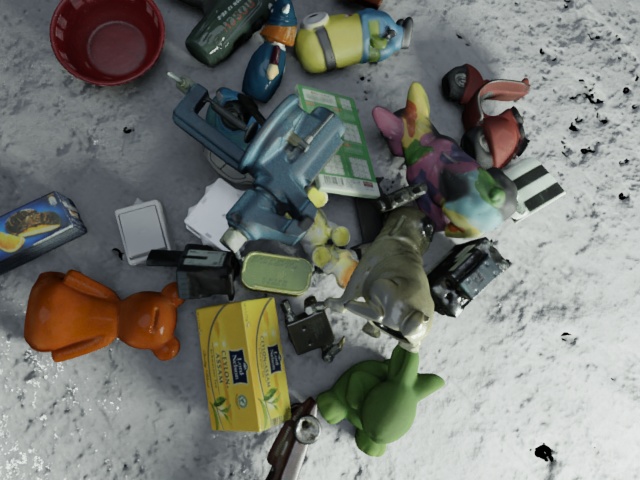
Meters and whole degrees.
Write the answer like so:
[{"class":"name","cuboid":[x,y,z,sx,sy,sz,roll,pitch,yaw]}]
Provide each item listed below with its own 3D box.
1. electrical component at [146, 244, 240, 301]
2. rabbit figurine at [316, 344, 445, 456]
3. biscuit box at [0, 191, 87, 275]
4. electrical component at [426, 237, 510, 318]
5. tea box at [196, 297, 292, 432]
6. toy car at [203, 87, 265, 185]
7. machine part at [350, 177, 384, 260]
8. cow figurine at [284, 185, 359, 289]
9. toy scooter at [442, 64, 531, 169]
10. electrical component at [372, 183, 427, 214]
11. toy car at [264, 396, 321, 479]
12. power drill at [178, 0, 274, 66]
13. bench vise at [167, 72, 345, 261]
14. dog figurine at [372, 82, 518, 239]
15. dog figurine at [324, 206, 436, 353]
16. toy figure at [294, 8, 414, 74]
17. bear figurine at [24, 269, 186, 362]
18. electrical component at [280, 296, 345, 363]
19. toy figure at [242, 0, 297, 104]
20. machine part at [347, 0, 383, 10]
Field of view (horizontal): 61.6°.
[{"class":"electrical component","cuboid":[-0.171,0.042,0.728,0.119,0.075,0.047,0,121,-3]},{"class":"rabbit figurine","cuboid":[0.092,0.221,0.721,0.159,0.170,0.121,-39,90,-8]},{"class":"biscuit box","cuboid":[-0.438,0.006,0.745,0.203,0.063,0.059,-28,86,-9]},{"class":"electrical component","cuboid":[0.201,0.054,0.771,0.115,0.134,0.058,-43,91,-8]},{"class":"tea box","cuboid":[-0.106,0.169,0.737,0.098,0.068,0.169,-16,80,37]},{"class":"toy car","cuboid":[-0.114,-0.137,0.785,0.103,0.109,0.161,-36,104,15]},{"class":"machine part","cuboid":[0.082,-0.026,0.817,0.084,0.039,0.138,-10,86,-3]},{"class":"cow figurine","cuboid":[-0.003,0.000,0.786,0.068,0.098,0.167,-36,107,-14]},{"class":"toy scooter","cuboid":[0.278,-0.196,0.841,0.135,0.075,0.184,-13,80,-8]},{"class":"electrical component","cuboid":[0.106,-0.057,0.755,0.063,0.094,0.021,-24,94,-28]},{"class":"toy car","cuboid":[-0.051,0.313,0.735,0.053,0.089,0.202,19,83,-7]},{"class":"power drill","cuboid":[-0.162,-0.397,0.821,0.207,0.086,0.232,35,84,-9]},{"class":"bench vise","cuboid":[-0.092,-0.106,0.665,0.240,0.129,0.223,37,86,-2]},{"class":"dog figurine","cuboid":[0.169,-0.117,0.772,0.108,0.192,0.219,-35,102,-7]},{"class":"dog figurine","cuboid":[0.115,0.035,0.709,0.121,0.173,0.190,40,74,-34]},{"class":"toy figure","cuboid":[0.050,-0.306,0.826,0.180,0.082,0.089,-4,82,-9]},{"class":"bear figurine","cuboid":[-0.291,0.103,0.738,0.196,0.132,0.120,5,84,-24]},{"class":"electrical component","cuboid":[-0.008,0.128,0.776,0.078,0.045,0.102,-15,102,-7]},{"class":"toy figure","cuboid":[-0.072,-0.285,0.803,0.064,0.058,0.154,29,104,23]},{"class":"machine part","cuboid":[0.103,-0.461,0.788,0.087,0.201,0.201,24,81,-5]}]
